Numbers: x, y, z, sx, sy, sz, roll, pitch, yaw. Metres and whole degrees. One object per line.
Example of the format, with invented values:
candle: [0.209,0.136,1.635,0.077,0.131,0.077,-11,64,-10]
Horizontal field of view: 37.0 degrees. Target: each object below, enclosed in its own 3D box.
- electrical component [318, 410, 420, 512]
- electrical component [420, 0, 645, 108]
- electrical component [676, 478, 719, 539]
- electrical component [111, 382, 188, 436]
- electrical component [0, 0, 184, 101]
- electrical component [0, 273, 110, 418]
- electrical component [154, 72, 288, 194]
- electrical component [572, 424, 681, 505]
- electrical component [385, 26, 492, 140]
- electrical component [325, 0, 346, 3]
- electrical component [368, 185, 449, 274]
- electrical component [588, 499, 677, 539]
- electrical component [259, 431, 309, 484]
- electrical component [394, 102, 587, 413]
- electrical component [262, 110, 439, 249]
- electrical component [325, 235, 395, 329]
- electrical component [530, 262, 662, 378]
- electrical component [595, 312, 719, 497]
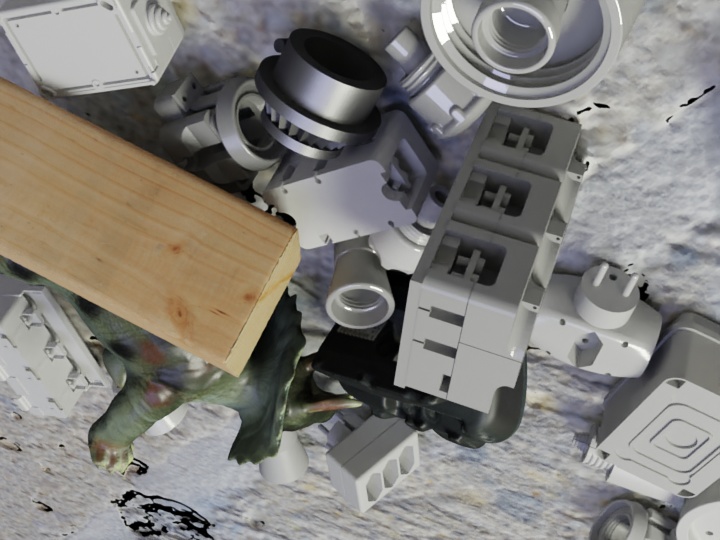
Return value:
electrical component: [-0.001,0.141,0.865,0.077,0.066,0.047,36,150,34]
electrical component: [0.081,-0.129,0.524,0.108,0.060,0.108,14,139,13]
electrical component: [0.279,0.167,0.748,0.108,0.060,0.108,14,139,13]
electrical component: [-0.182,0.109,0.931,0.045,0.045,0.055,-9,129,34]
electrical component: [-0.149,-0.146,0.628,0.096,0.061,0.061,-4,134,21]
electrical component: [-0.279,0.067,0.919,0.079,0.063,0.121,1,135,26]
electrical component: [-0.079,-0.085,0.657,0.057,0.058,0.078,-10,129,38]
electrical component: [0.192,0.134,0.769,0.081,0.043,0.043,18,140,8]
electrical component: [0.041,-0.105,0.585,0.062,0.048,0.048,43,138,-10]
electrical component: [-0.006,-0.168,0.539,0.066,0.048,0.055,38,131,-15]
electrical component: [0.036,-0.029,0.671,0.043,0.043,0.062,32,138,-8]
electrical component: [0.216,0.214,0.835,0.057,0.058,0.078,33,140,-14]
electrical component: [-0.070,0.145,0.918,0.044,0.044,0.065,8,133,19]
electrical component: [0.076,-0.009,0.589,0.062,0.150,0.089,18,140,10]
electrical component: [-0.004,-0.056,0.651,0.089,0.055,0.050,-13,128,36]
electrical component: [0.000,0.000,0.703,0.044,0.065,0.044,0,137,0]
electrical component: [0.150,0.024,0.670,0.077,0.043,0.079,20,140,6]
electrical component: [0.213,0.089,0.699,0.078,0.057,0.113,25,140,-1]
